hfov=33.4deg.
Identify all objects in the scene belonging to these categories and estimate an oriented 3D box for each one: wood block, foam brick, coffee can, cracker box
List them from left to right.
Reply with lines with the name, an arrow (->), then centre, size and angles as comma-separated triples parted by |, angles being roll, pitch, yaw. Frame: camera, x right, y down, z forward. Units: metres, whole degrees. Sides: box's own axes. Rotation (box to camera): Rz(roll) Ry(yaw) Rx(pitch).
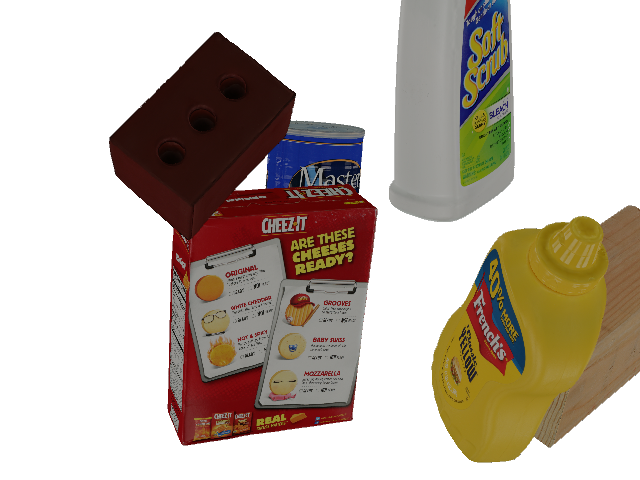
foam brick -> -0.058, -0.050, 0.520 | 0.053, 0.078, 0.051 | 39, -16, 5
cracker box -> -0.047, 0.063, 0.931 | 0.164, 0.214, 0.072 | -5, 25, -21
coffee can -> -0.009, -0.053, 1.144 | 0.103, 0.140, 0.103 | 4, 11, -1
wood block -> 0.219, 0.062, 0.862 | 0.205, 0.090, 0.091 | -28, 48, -35

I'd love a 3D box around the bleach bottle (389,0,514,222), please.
bleach bottle -> 0.091, -0.145, 0.744 | 0.068, 0.251, 0.102 | 20, 38, 38

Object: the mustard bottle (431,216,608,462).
mustard bottle -> 0.119, 0.049, 0.625 | 0.058, 0.096, 0.192 | 1, -36, -13
